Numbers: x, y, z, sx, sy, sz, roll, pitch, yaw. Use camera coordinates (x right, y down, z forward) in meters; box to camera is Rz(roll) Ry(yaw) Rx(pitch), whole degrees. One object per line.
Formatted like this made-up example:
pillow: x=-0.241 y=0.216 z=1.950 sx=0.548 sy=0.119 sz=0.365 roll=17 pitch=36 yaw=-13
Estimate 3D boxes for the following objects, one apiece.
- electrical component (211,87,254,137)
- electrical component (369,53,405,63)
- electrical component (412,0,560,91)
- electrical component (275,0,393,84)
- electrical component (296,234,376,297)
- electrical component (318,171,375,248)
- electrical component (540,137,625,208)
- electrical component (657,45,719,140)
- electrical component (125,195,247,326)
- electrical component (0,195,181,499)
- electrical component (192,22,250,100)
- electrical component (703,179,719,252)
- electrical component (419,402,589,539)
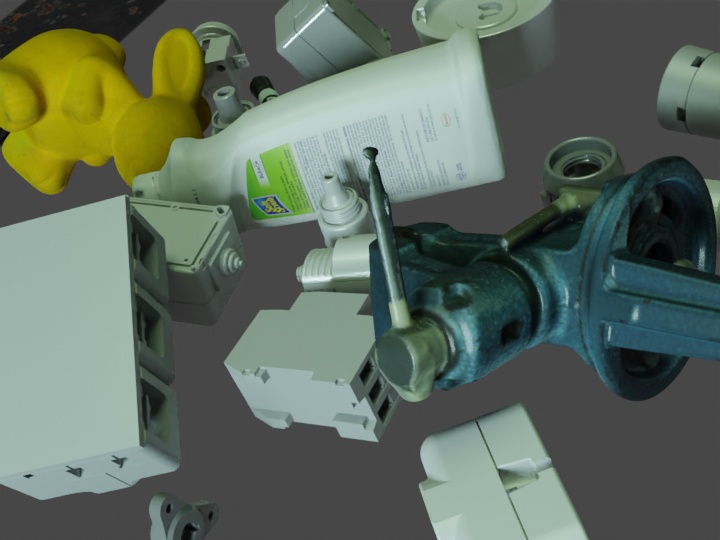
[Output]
electrical component: x=-0.092 y=-0.107 z=0.808 sx=0.048 sy=0.062 sz=0.048 roll=-12 pitch=40 yaw=10
electrical component: x=0.027 y=-0.118 z=0.783 sx=0.077 sy=0.044 sz=0.079 roll=-30 pitch=40 yaw=-11
electrical component: x=0.098 y=-0.176 z=0.806 sx=0.108 sy=0.060 sz=0.108 roll=-12 pitch=40 yaw=10
electrical component: x=-0.017 y=-0.170 z=0.836 sx=0.061 sy=0.096 sz=0.061 roll=-39 pitch=33 yaw=23
electrical component: x=0.000 y=0.000 z=0.658 sx=0.081 sy=0.043 sz=0.043 roll=-4 pitch=42 yaw=20
electrical component: x=-0.011 y=-0.036 z=0.690 sx=0.035 sy=0.061 sz=0.035 roll=-12 pitch=40 yaw=10
electrical component: x=0.135 y=-0.045 z=0.642 sx=0.066 sy=0.055 sz=0.048 roll=-35 pitch=41 yaw=-17
electrical component: x=0.223 y=-0.110 z=0.682 sx=0.047 sy=0.055 sz=0.055 roll=23 pitch=56 yaw=36
electrical component: x=-0.119 y=-0.003 z=0.706 sx=0.096 sy=0.061 sz=0.061 roll=7 pitch=46 yaw=18
electrical component: x=-0.157 y=0.046 z=0.613 sx=0.089 sy=0.061 sz=0.150 roll=-14 pitch=64 yaw=9
electrical component: x=-0.126 y=-0.179 z=0.921 sx=0.066 sy=0.048 sz=0.055 roll=-10 pitch=48 yaw=13
electrical component: x=0.206 y=-0.030 z=0.605 sx=0.078 sy=0.040 sz=0.040 roll=11 pitch=48 yaw=33
electrical component: x=0.064 y=0.114 z=0.489 sx=0.059 sy=0.053 sz=0.095 roll=-20 pitch=39 yaw=0
